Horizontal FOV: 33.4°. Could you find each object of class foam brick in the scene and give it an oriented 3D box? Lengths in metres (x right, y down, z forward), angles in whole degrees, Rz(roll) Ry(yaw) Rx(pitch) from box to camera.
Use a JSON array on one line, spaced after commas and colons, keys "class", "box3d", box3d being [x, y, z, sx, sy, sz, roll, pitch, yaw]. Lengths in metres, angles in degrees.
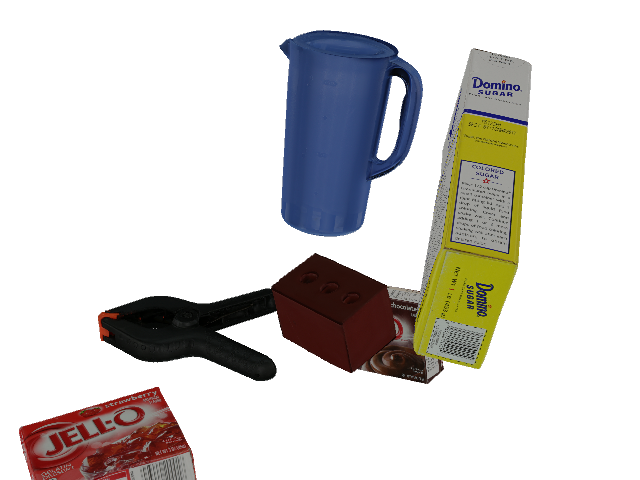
[{"class": "foam brick", "box3d": [0.010, 0.055, 0.813, 0.078, 0.051, 0.052, 23, 47, 38]}]

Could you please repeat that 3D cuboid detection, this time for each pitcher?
[{"class": "pitcher", "box3d": [0.025, -0.130, 1.325, 0.144, 0.243, 0.149, -3, 25, -22]}]

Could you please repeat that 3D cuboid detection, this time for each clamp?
[{"class": "clamp", "box3d": [-0.113, 0.076, 0.980, 0.171, 0.039, 0.120, 9, 27, 6]}]

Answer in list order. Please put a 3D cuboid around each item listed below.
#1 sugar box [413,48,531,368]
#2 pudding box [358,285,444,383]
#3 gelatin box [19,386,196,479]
[{"class": "sugar box", "box3d": [0.092, -0.023, 0.627, 0.048, 0.176, 0.093, 14, -42, 4]}, {"class": "pudding box", "box3d": [0.072, 0.094, 1.123, 0.114, 0.090, 0.039, 6, 23, 37]}, {"class": "gelatin box", "box3d": [-0.126, 0.126, 0.626, 0.089, 0.030, 0.073, -14, 27, -18]}]
